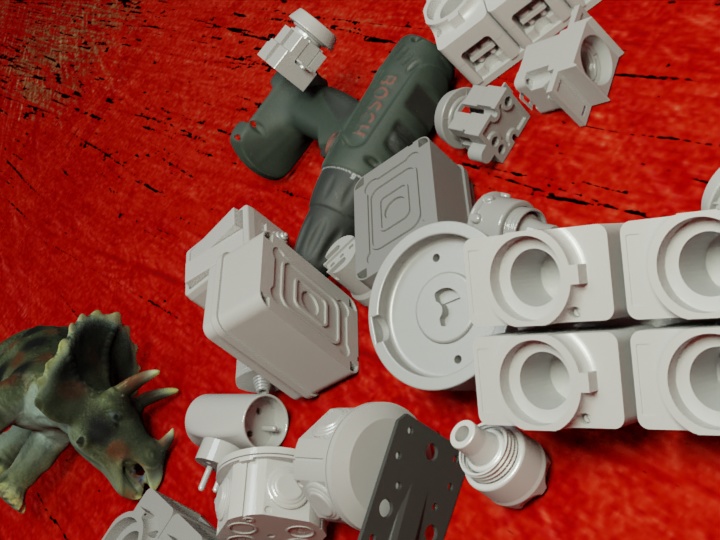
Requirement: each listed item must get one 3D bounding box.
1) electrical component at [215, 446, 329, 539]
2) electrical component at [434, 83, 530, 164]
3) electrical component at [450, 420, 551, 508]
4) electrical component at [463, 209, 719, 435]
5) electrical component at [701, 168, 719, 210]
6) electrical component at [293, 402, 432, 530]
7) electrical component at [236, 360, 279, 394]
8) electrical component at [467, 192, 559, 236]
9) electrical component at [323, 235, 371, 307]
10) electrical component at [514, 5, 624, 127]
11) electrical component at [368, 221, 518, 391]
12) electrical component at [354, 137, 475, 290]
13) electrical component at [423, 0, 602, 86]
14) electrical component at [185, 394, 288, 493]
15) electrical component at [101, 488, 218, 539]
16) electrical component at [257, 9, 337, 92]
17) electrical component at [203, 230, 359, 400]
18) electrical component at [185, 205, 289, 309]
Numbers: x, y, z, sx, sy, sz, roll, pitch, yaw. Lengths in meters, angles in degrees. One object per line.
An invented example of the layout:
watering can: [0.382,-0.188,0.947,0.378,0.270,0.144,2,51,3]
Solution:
electrical component: [-0.058,0.154,0.719,0.080,0.080,0.051,-26,46,34]
electrical component: [0.091,-0.114,0.825,0.055,0.048,0.066,20,75,47]
electrical component: [0.077,0.107,0.617,0.043,0.062,0.043,-31,39,29]
electrical component: [0.145,0.027,0.554,0.186,0.060,0.105,-6,89,42]
electrical component: [0.222,-0.030,0.578,0.078,0.058,0.057,-46,37,9]
electrical component: [0.002,0.123,0.677,0.051,0.080,0.080,-10,52,52]
electrical component: [-0.076,0.065,0.856,0.043,0.043,0.081,-32,38,27]
electrical component: [0.107,-0.026,0.724,0.062,0.048,0.048,16,71,48]
electrical component: [0.000,0.000,0.824,0.040,0.046,0.040,-31,39,29]
electrical component: [0.151,-0.146,0.786,0.064,0.042,0.081,-11,50,49]
electrical component: [0.066,0.027,0.697,0.108,0.060,0.108,-11,72,36]
electrical component: [0.043,-0.031,0.793,0.078,0.057,0.113,-32,38,27]
electrical component: [0.130,-0.231,0.872,0.150,0.062,0.089,-35,37,24]
electrical component: [-0.102,0.133,0.823,0.077,0.043,0.079,-7,54,47]
electrical component: [-0.128,0.225,0.751,0.150,0.062,0.089,20,75,55]
electrical component: [-0.053,-0.195,0.944,0.055,0.048,0.066,-51,36,6]
electrical component: [-0.058,0.036,0.799,0.057,0.113,0.078,-29,40,26]
electrical component: [-0.106,-0.010,0.946,0.096,0.061,0.061,-36,36,22]
